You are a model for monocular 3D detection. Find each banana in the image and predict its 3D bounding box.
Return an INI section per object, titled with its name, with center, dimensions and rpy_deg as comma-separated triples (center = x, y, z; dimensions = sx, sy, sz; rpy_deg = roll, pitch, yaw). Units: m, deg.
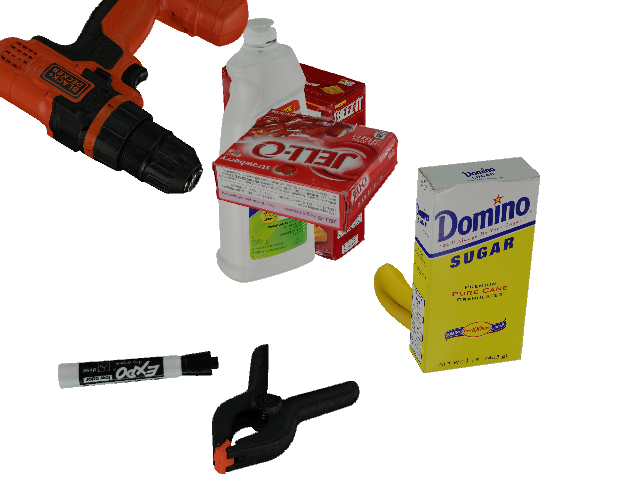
[banana]
center = 0.104, 0.071, 1.136
dimensions = 0.069, 0.037, 0.198
rpy_deg = 4, 19, -37

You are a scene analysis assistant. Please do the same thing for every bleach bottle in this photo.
[bleach bottle]
center = -0.059, -0.089, 1.041
dimensions = 0.102, 0.251, 0.068
rpy_deg = -16, 31, -24

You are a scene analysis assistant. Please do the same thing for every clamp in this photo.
[clamp]
center = -0.056, 0.159, 1.031
dimensions = 0.120, 0.039, 0.171
rpy_deg = 21, 33, 34

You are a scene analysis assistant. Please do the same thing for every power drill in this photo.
[power drill]
center = -0.134, -0.136, 0.824
dimensions = 0.184, 0.187, 0.057
rpy_deg = 32, -35, 6

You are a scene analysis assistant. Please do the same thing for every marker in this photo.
[marker]
center = -0.139, 0.099, 0.819
dimensions = 0.121, 0.020, 0.020
rpy_deg = -4, 0, -6

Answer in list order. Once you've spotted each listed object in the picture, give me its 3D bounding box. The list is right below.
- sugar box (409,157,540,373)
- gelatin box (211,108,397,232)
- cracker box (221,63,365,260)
[sugar box]
center = 0.126, 0.022, 0.888
dimensions = 0.093, 0.176, 0.048
rpy_deg = -7, 31, -12
[gelatin box]
center = -0.008, -0.045, 0.639
dimensions = 0.089, 0.030, 0.073
rpy_deg = 14, 39, 23
[cracker box]
center = -0.032, -0.099, 1.260
dimensions = 0.164, 0.214, 0.072
rpy_deg = 22, 41, 30
